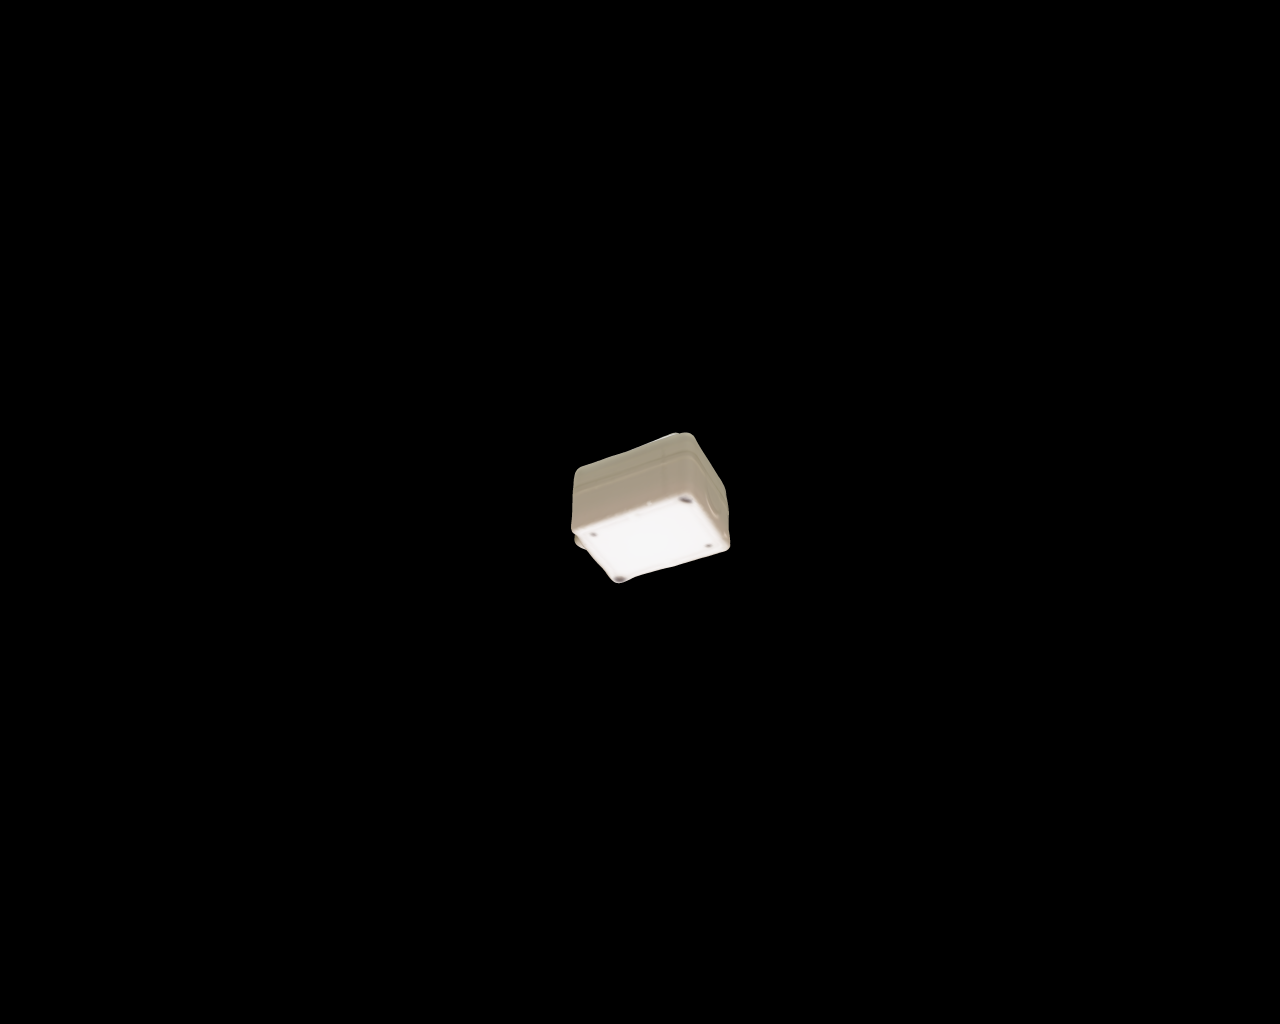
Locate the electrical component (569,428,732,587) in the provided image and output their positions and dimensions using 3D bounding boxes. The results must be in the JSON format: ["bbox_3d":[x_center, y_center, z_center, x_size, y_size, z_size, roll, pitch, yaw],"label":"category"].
[{"bbox_3d":[0.001,-0.003,0.650,0.096,0.061,0.061,-18,-44,19],"label":"electrical component"}]
